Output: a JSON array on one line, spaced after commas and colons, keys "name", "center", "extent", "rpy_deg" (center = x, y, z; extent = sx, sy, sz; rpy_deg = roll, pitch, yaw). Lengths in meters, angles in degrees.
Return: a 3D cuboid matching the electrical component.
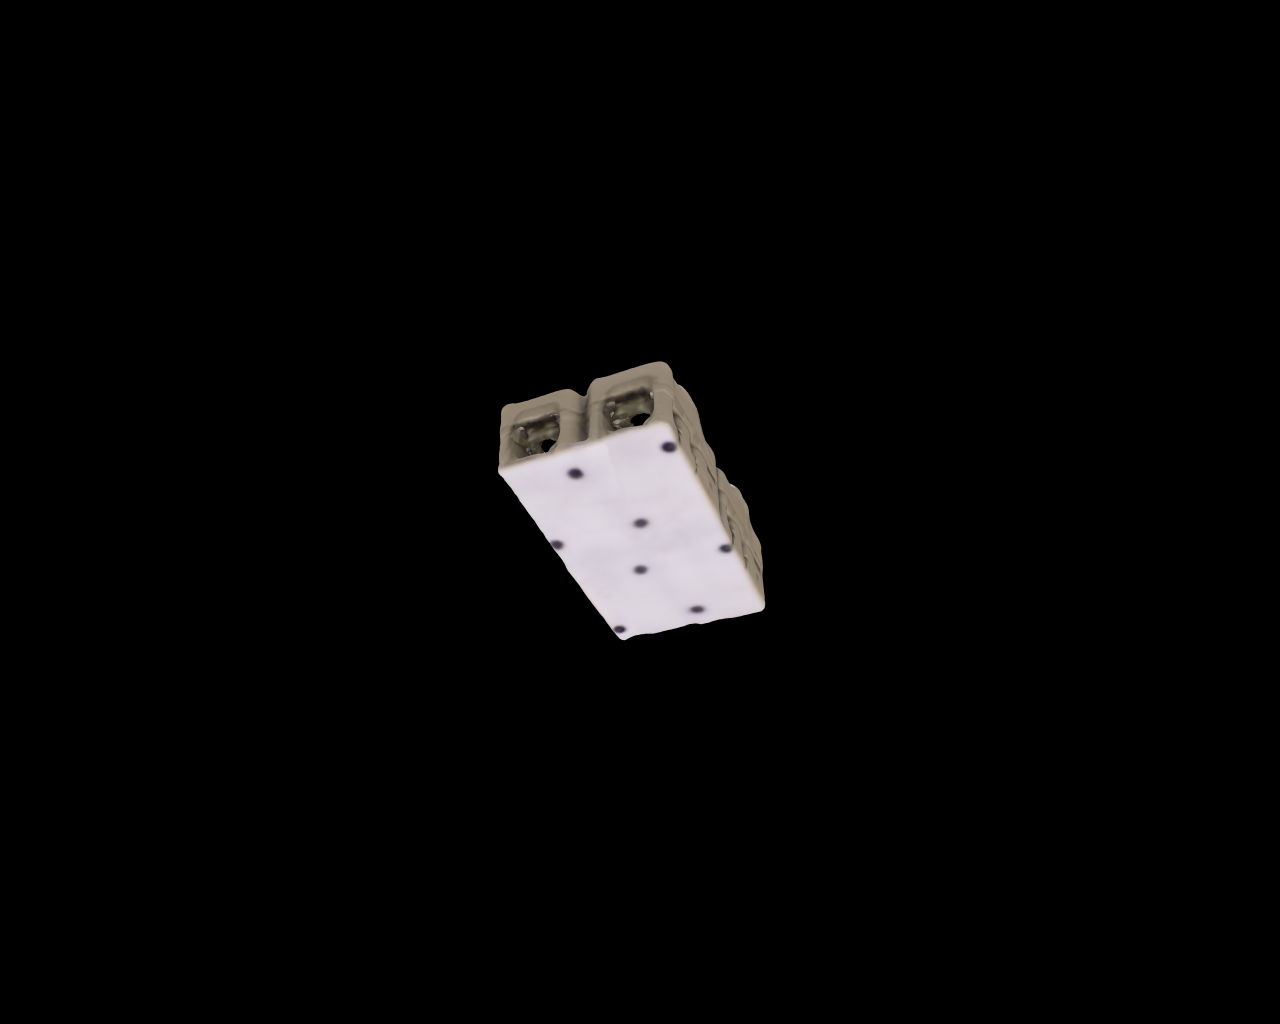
[{"name": "electrical component", "center": [0.001, -0.003, 0.650], "extent": [0.105, 0.060, 0.186], "rpy_deg": [-14, -42, 17]}]
